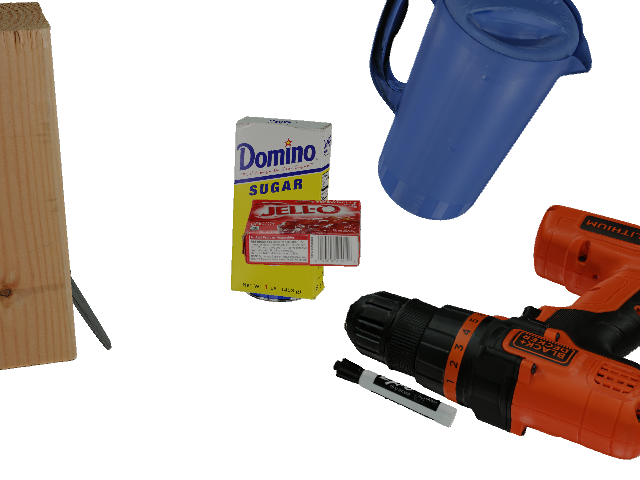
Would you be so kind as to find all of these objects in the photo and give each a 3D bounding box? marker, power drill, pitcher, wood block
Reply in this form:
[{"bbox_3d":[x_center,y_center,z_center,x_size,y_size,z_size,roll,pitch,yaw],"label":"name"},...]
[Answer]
[{"bbox_3d":[0.067,0.139,0.986,0.121,0.020,0.020,23,7,17],"label":"marker"},{"bbox_3d":[0.131,0.044,0.642,0.185,0.057,0.187,20,36,26],"label":"power drill"},{"bbox_3d":[0.128,-0.136,1.009,0.144,0.149,0.243,-10,-33,-26],"label":"pitcher"},{"bbox_3d":[-0.204,-0.032,0.646,0.090,0.206,0.090,-6,23,-17],"label":"wood block"}]

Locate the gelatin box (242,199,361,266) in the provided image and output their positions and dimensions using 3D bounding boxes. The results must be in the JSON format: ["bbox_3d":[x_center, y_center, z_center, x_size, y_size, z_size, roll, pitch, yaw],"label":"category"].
[{"bbox_3d":[-0.013,-0.008,0.830,0.089,0.030,0.073,1,22,2],"label":"gelatin box"}]

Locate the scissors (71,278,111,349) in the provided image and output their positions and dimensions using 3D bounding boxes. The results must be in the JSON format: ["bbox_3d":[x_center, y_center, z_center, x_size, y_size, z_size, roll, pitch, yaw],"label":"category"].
[{"bbox_3d":[-0.270,0.015,1.116,0.016,0.201,0.096,-26,25,27],"label":"scissors"}]

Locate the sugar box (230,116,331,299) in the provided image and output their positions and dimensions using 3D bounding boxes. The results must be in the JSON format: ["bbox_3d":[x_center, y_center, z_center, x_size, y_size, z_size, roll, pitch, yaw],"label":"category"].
[{"bbox_3d":[-0.041,-0.033,1.080,0.093,0.176,0.048,5,16,12],"label":"sugar box"}]

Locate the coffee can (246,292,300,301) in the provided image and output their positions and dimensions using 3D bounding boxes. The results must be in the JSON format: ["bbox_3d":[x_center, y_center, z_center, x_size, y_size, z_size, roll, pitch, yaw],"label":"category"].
[{"bbox_3d":[-0.052,-0.007,1.359,0.103,0.140,0.103,1,26,-1],"label":"coffee can"}]
